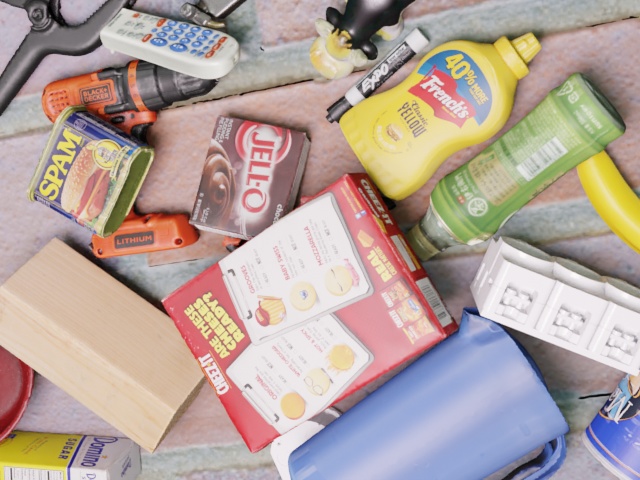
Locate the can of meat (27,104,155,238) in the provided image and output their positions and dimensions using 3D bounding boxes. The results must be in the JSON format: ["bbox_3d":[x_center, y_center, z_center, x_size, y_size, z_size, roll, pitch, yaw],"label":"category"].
[{"bbox_3d":[-0.215,-0.063,1.007,0.084,0.057,0.102,29,105,8],"label":"can of meat"}]

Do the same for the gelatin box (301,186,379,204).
[{"bbox_3d":[0.024,-0.002,1.002,0.073,0.030,0.089,-8,89,7],"label":"gelatin box"}]

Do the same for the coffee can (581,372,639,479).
[{"bbox_3d":[0.319,0.152,0.966,0.103,0.102,0.140,32,105,4],"label":"coffee can"}]

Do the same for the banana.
[{"bbox_3d":[0.305,-0.018,0.975,0.198,0.037,0.069,32,81,2],"label":"banana"}]

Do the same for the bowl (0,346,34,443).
[{"bbox_3d":[-0.364,0.148,1.119,0.162,0.055,0.162,-2,78,11],"label":"bowl"}]

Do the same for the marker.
[{"bbox_3d":[0.052,-0.153,1.009,0.121,0.020,0.020,-41,90,15],"label":"marker"}]

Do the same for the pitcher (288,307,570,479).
[{"bbox_3d":[0.102,0.188,0.983,0.243,0.145,0.149,-34,65,4],"label":"pitcher"}]

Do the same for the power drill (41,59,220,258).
[{"bbox_3d":[-0.173,-0.082,1.052,0.185,0.057,0.187,-8,96,17],"label":"power drill"}]

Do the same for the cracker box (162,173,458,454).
[{"bbox_3d":[-0.009,0.064,0.952,0.214,0.072,0.164,-34,82,19],"label":"cracker box"}]

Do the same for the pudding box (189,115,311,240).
[{"bbox_3d":[-0.066,-0.057,1.025,0.090,0.039,0.113,13,85,13],"label":"pudding box"}]

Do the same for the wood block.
[{"bbox_3d":[-0.216,0.104,1.063,0.206,0.090,0.090,35,135,3],"label":"wood block"}]

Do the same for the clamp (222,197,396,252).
[{"bbox_3d":[-0.007,0.001,1.042,0.171,0.039,0.120,16,87,10],"label":"clamp"}]

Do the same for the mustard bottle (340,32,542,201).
[{"bbox_3d":[0.118,-0.126,0.979,0.192,0.058,0.096,-35,74,14],"label":"mustard bottle"}]

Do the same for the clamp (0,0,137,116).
[{"bbox_3d":[-0.281,-0.229,1.056,0.210,0.036,0.164,-22,95,13],"label":"clamp"}]

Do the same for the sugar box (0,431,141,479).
[{"bbox_3d":[-0.285,0.235,1.115,0.176,0.093,0.048,-1,100,11],"label":"sugar box"}]
